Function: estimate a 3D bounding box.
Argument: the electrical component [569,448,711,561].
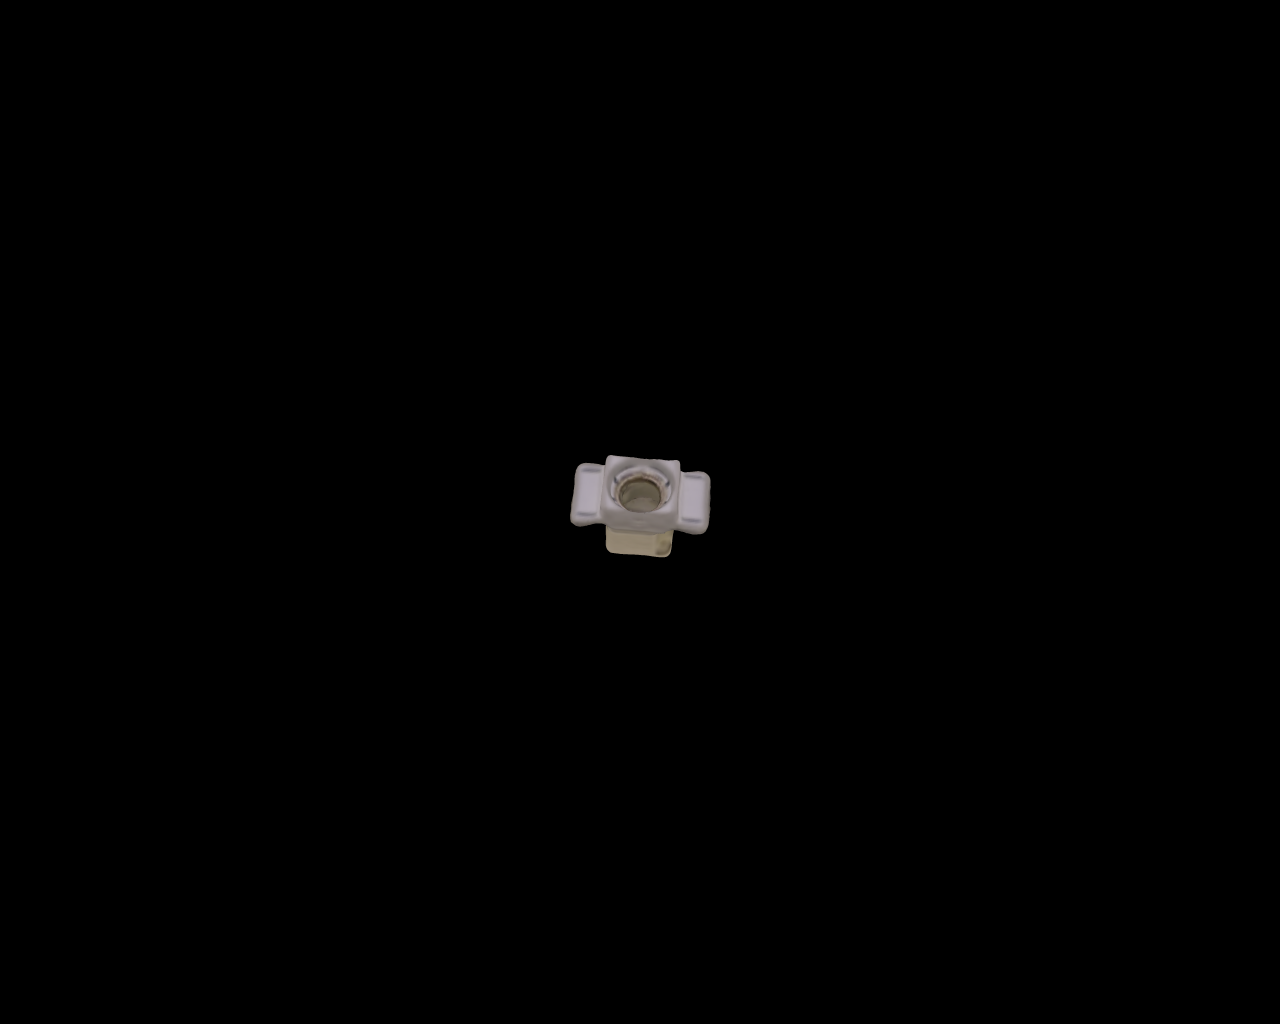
[{"bbox_3d":[0.001,-0.003,0.650,0.081,0.042,0.063,5,-31,3],"label":"electrical component"}]
